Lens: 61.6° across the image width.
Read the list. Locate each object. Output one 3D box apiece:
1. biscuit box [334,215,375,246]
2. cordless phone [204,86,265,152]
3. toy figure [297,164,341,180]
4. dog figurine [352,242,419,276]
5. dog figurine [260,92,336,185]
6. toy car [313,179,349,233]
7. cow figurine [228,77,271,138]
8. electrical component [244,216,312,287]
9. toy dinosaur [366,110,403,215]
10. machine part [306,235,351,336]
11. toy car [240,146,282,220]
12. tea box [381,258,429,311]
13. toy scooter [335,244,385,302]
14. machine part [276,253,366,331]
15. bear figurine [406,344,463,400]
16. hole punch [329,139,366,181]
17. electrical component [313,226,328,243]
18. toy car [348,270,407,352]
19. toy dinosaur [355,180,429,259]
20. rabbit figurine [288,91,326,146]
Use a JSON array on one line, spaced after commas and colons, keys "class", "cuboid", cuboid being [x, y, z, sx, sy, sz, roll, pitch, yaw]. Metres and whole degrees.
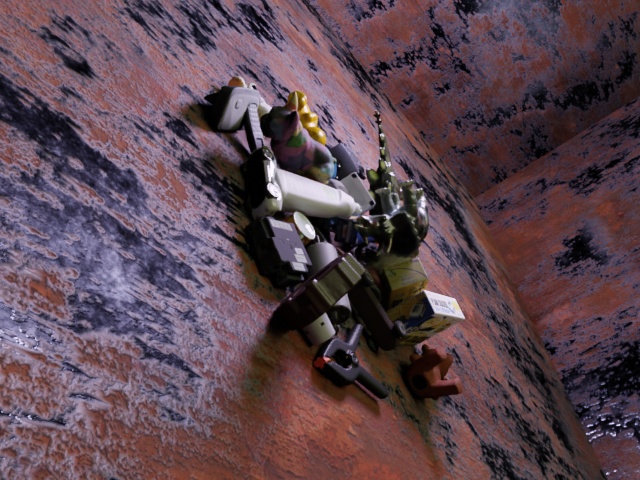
[{"class": "biscuit box", "cuboid": [0.105, -0.029, 1.389, 0.202, 0.059, 0.062, -13, 113, -64]}, {"class": "cordless phone", "cuboid": [-0.178, -0.250, 1.220, 0.146, 0.089, 0.184, -28, 103, -67]}, {"class": "toy figure", "cuboid": [-0.012, -0.193, 1.446, 0.180, 0.089, 0.082, 8, 69, -64]}, {"class": "dog figurine", "cuboid": [0.162, 0.088, 1.438, 0.190, 0.121, 0.172, -3, 84, -32]}, {"class": "dog figurine", "cuboid": [-0.045, -0.229, 1.242, 0.192, 0.219, 0.108, 3, 53, -8]}, {"class": "toy car", "cuboid": [0.022, -0.102, 1.369, 0.109, 0.103, 0.162, 15, 44, -56]}, {"class": "cow figurine", "cuboid": [-0.163, -0.340, 1.362, 0.167, 0.068, 0.098, 56, 17, -9]}, {"class": "electrical component", "cuboid": [-0.078, 0.026, 1.060, 0.115, 0.058, 0.134, 14, 47, -55]}, {"class": "toy dinosaur", "cuboid": [0.191, -0.136, 1.589, 0.198, 0.105, 0.471, 3, 82, -70]}, {"class": "machine part", "cuboid": [0.013, 0.091, 1.128, 0.079, 0.079, 0.243, 33, 32, -42]}, {"class": "toy car", "cuboid": [-0.124, -0.122, 1.143, 0.056, 0.073, 0.202, 31, 33, -39]}, {"class": "tea box", "cuboid": [0.205, 0.123, 1.339, 0.169, 0.098, 0.068, 84, -12, -59]}, {"class": "toy scooter", "cuboid": [0.089, 0.070, 1.312, 0.183, 0.075, 0.135, 45, 23, -15]}, {"class": "machine part", "cuboid": [-0.001, 0.092, 0.976, 0.056, 0.179, 0.179, 52, 23, -1]}, {"class": "bear figurine", "cuboid": [0.291, 0.313, 1.319, 0.196, 0.132, 0.120, -11, 73, -59]}, {"class": "hole punch", "cuboid": [0.049, -0.209, 1.558, 0.092, 0.116, 0.142, -17, 74, -58]}, {"class": "electrical component", "cuboid": [-0.003, -0.004, 1.253, 0.063, 0.021, 0.094, 54, -2, -4]}, {"class": "toy car", "cuboid": [0.116, 0.159, 1.227, 0.202, 0.089, 0.053, 57, 23, 6]}, {"class": "toy dinosaur", "cuboid": [0.227, -0.044, 1.402, 0.404, 0.131, 0.192, 3, 78, -63]}, {"class": "rabbit figurine", "cuboid": [-0.045, -0.293, 1.473, 0.173, 0.122, 0.162, 47, -8, 34]}]
